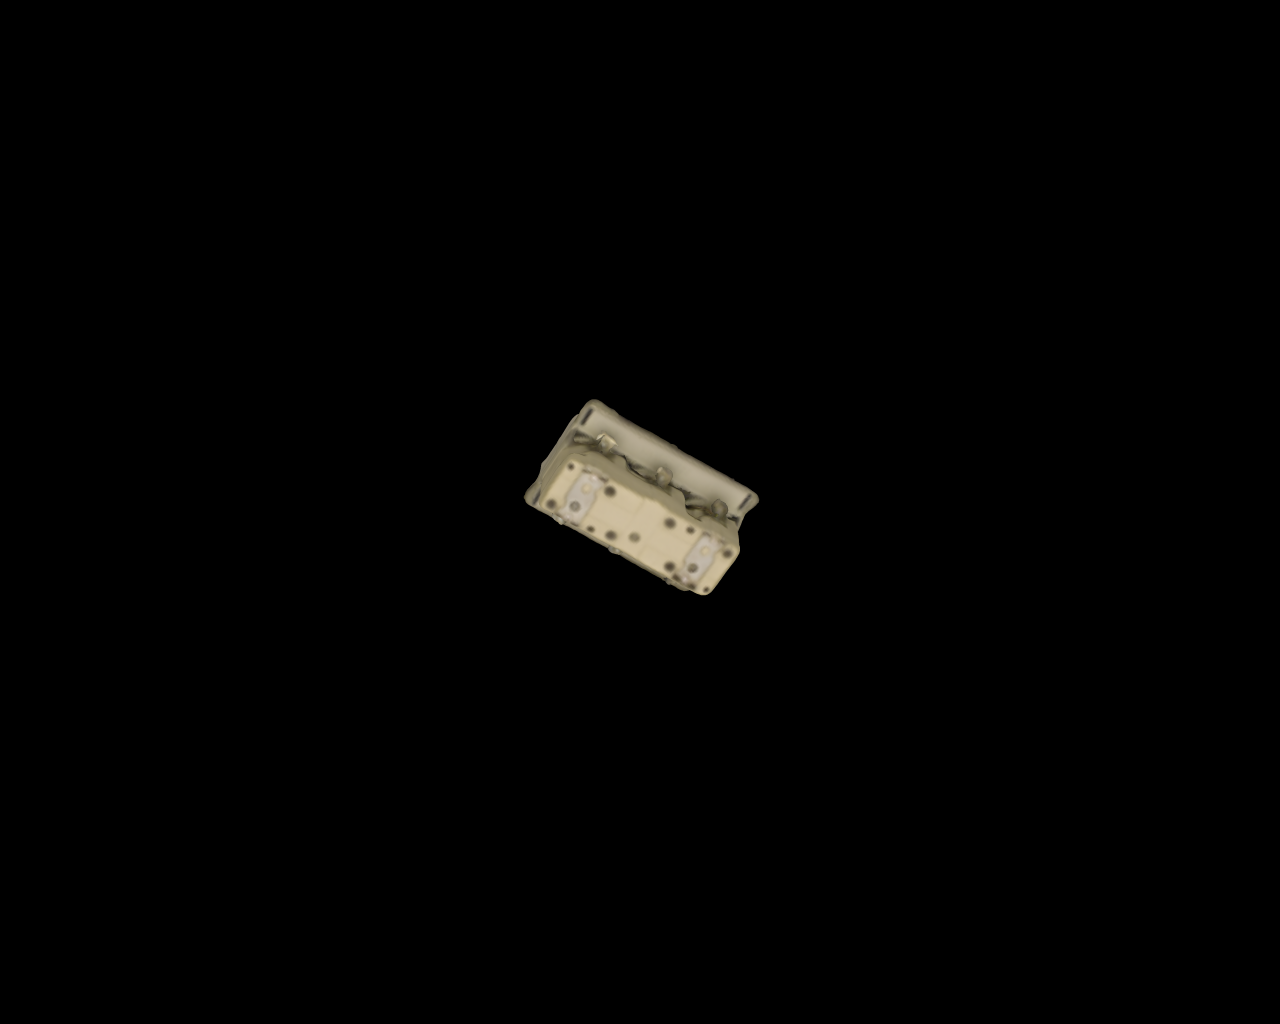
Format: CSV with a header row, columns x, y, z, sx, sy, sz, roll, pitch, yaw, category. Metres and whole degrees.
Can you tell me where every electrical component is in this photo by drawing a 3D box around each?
x,y,z,sx,sy,sz,roll,pitch,yaw,category
0.001,-0.003,0.650,0.121,0.078,0.063,30,23,-14,electrical component
